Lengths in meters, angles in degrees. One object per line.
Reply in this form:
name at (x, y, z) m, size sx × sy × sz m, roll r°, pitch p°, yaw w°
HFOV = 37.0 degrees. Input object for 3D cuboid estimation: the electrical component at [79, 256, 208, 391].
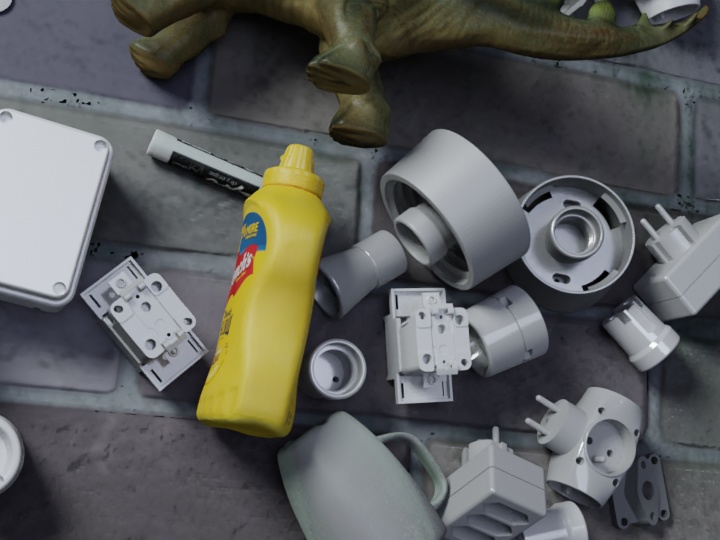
electrical component at (-0.136, 0.033, 0.687) m, size 0.042 × 0.064 × 0.081 m, roll -41°, pitch 95°, yaw -20°

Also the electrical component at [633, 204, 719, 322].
electrical component at (0.248, -0.016, 0.834) m, size 0.083 × 0.047 × 0.075 m, roll -42°, pitch 94°, yaw -20°

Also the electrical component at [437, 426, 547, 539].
electrical component at (0.089, 0.144, 0.745) m, size 0.047 × 0.065 × 0.076 m, roll 27°, pitch 40°, yaw -20°

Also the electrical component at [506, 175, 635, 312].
electrical component at (0.156, -0.021, 0.807) m, size 0.099 × 0.064 × 0.099 m, roll 1°, pitch 78°, yaw -5°

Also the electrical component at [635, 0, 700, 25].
electrical component at (0.233, -0.242, 0.863) m, size 0.079 × 0.044 × 0.077 m, roll -9°, pitch 83°, yaw -43°

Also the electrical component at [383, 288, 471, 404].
electrical component at (0.047, 0.051, 0.745) m, size 0.042 × 0.064 × 0.081 m, roll -1°, pitch 81°, yaw -18°

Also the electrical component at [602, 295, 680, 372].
electrical component at (0.212, 0.047, 0.815) m, size 0.040 × 0.040 × 0.046 m, roll -43°, pitch 89°, yaw -20°

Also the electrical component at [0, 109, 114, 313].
electrical component at (-0.207, -0.036, 0.678) m, size 0.078 × 0.057 × 0.113 m, roll 16°, pitch 76°, yaw -15°

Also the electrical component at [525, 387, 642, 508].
electrical component at (0.156, 0.120, 0.780) m, size 0.079 × 0.044 × 0.077 m, roll 32°, pitch 72°, yaw -11°

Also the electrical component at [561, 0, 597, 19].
electrical component at (0.163, -0.234, 0.847) m, size 0.081 × 0.042 × 0.063 m, roll 41°, pitch 67°, yaw -9°

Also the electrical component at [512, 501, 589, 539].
electrical component at (0.133, 0.188, 0.763) m, size 0.046 × 0.040 × 0.040 m, roll -7°, pitch 83°, yaw -14°

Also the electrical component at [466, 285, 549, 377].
electrical component at (0.100, 0.045, 0.770) m, size 0.047 × 0.055 × 0.055 m, roll -24°, pitch 89°, yaw -17°

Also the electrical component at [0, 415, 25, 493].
electrical component at (-0.231, 0.112, 0.649) m, size 0.055 × 0.047 × 0.055 m, roll 3°, pitch 79°, yaw -18°

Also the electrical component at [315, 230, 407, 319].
electrical component at (0.000, 0.000, 0.751) m, size 0.065 × 0.044 × 0.044 m, roll -30°, pitch 91°, yaw -26°

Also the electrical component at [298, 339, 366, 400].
electrical component at (-0.021, 0.069, 0.728) m, size 0.040 × 0.046 × 0.040 m, roll 3°, pitch 79°, yaw -18°

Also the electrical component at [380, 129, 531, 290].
electrical component at (0.059, -0.036, 0.744) m, size 0.060 × 0.108 × 0.108 m, roll -37°, pitch 93°, yaw -15°
